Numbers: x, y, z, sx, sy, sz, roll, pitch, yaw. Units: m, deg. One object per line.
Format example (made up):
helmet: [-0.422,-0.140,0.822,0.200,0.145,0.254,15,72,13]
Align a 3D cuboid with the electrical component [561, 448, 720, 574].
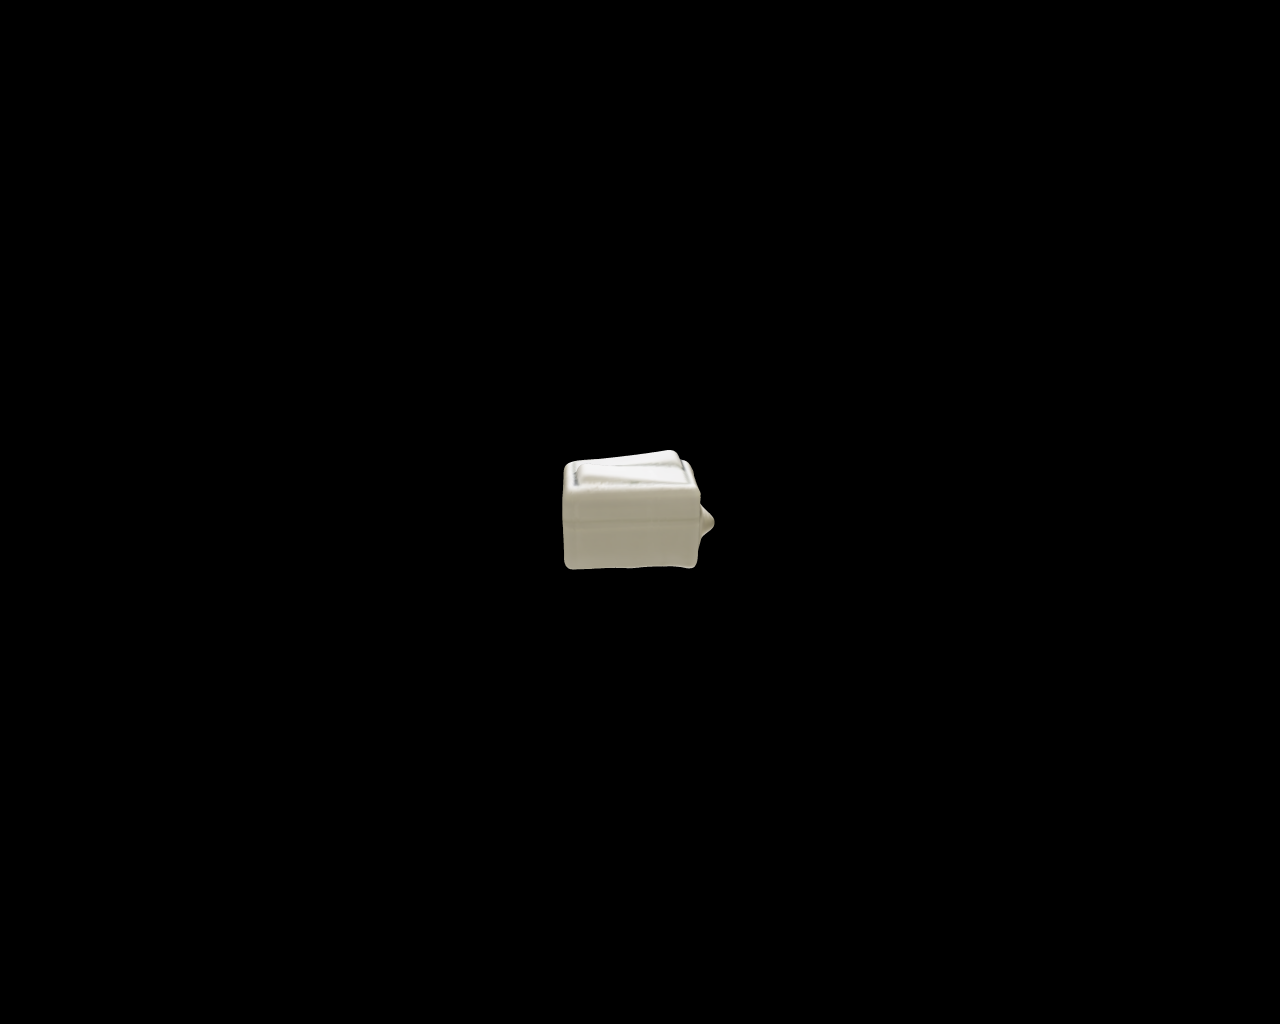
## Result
electrical component: [0.001,-0.003,0.650,0.096,0.061,0.062,-1,20,-2]
